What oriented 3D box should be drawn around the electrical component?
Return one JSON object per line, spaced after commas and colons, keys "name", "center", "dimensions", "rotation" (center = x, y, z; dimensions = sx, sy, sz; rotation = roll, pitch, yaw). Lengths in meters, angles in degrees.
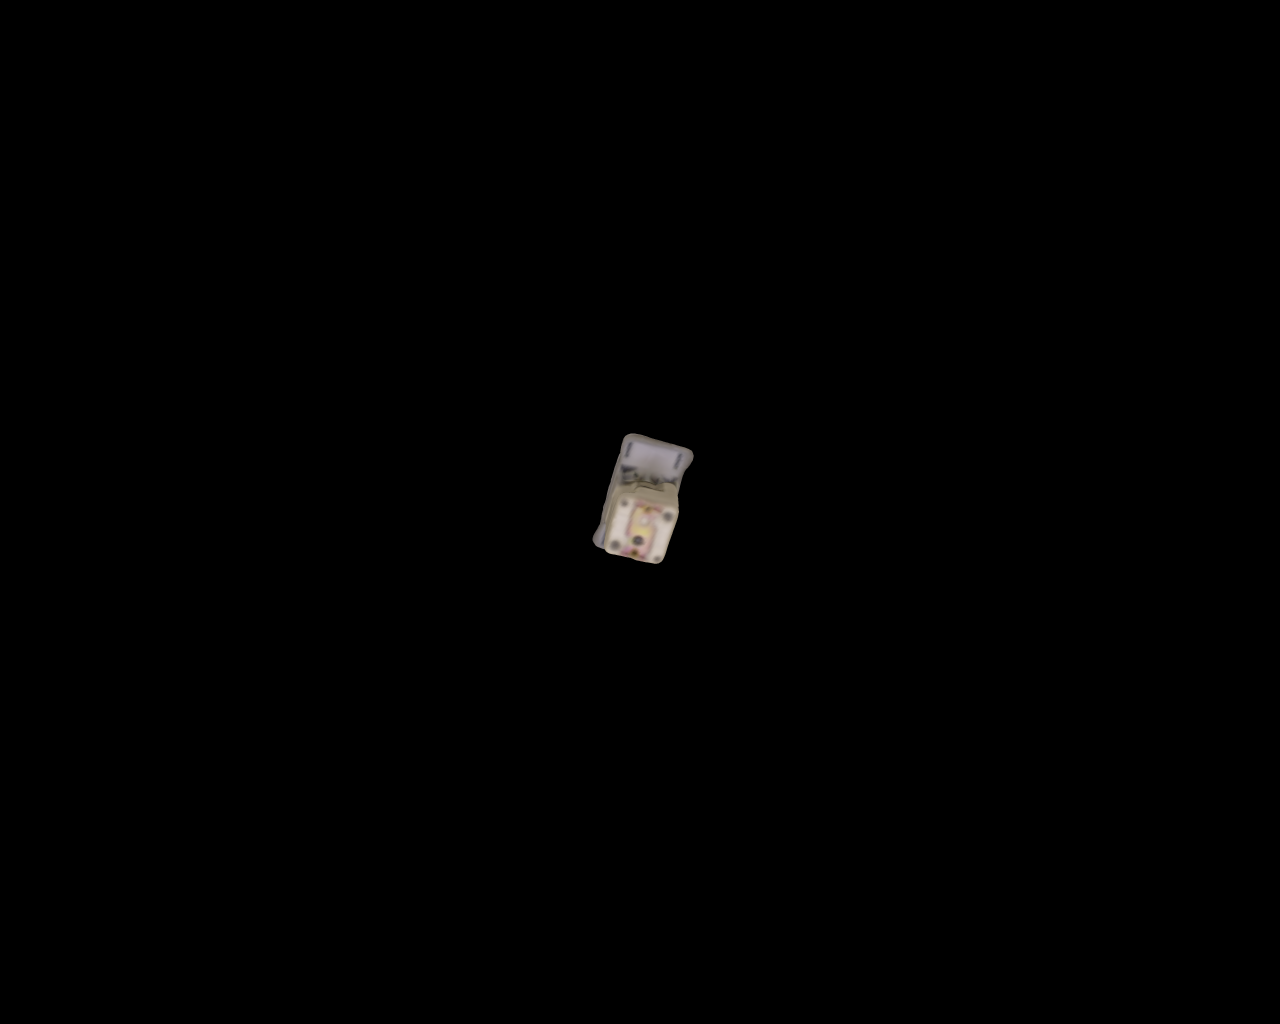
{"name": "electrical component", "center": [0.001, -0.003, 0.650], "dimensions": [0.042, 0.080, 0.064], "rotation": [13, 28, -7]}
